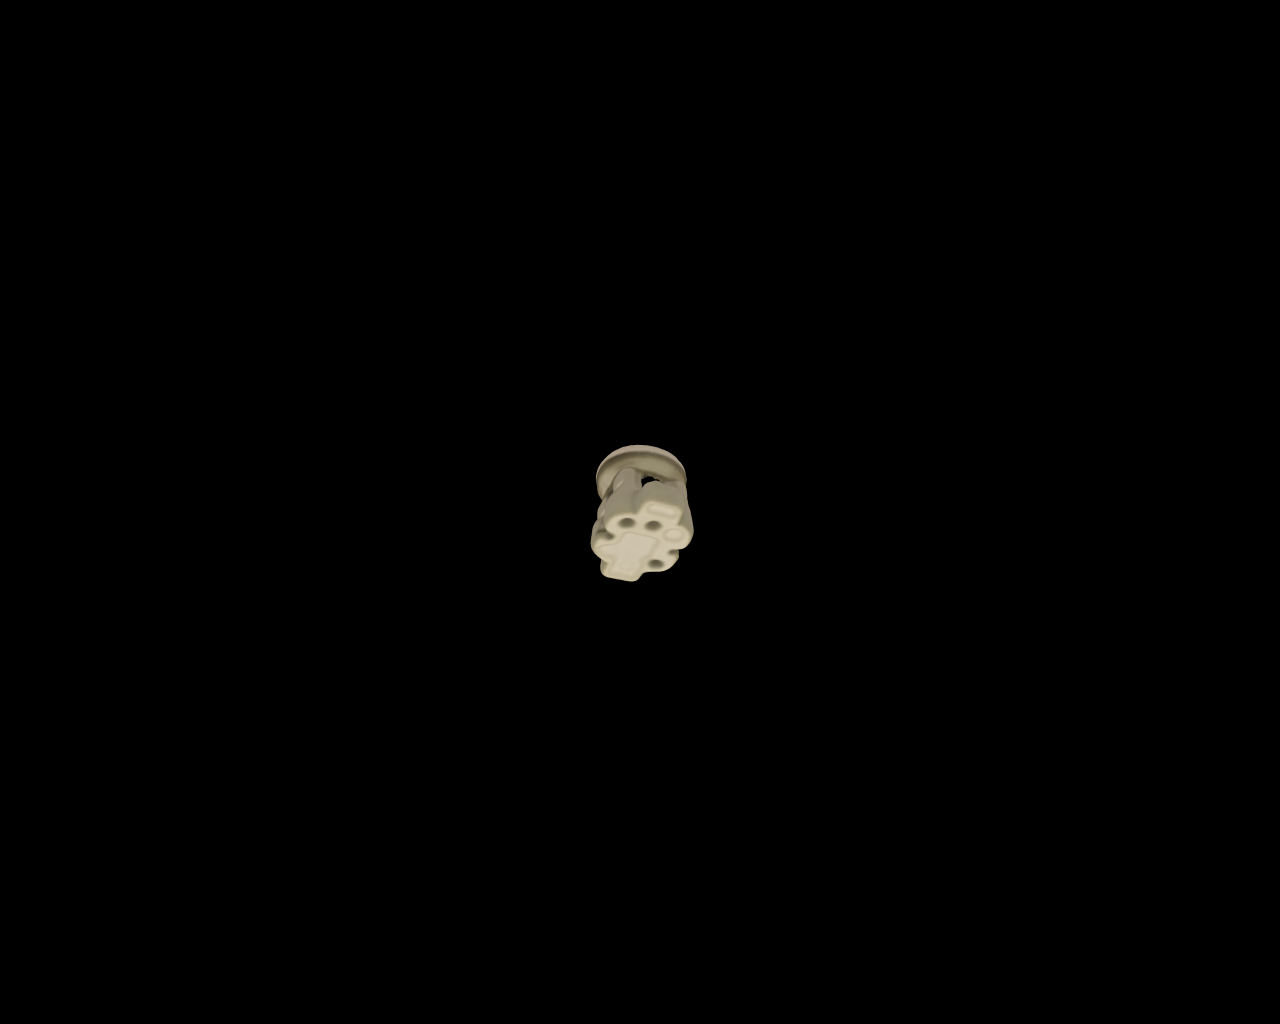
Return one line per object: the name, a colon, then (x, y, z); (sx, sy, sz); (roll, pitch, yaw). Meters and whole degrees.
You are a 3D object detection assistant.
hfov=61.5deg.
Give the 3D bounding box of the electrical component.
electrical component: (0.001, -0.003, 0.650); (0.058, 0.057, 0.078); (14, -42, -16)
